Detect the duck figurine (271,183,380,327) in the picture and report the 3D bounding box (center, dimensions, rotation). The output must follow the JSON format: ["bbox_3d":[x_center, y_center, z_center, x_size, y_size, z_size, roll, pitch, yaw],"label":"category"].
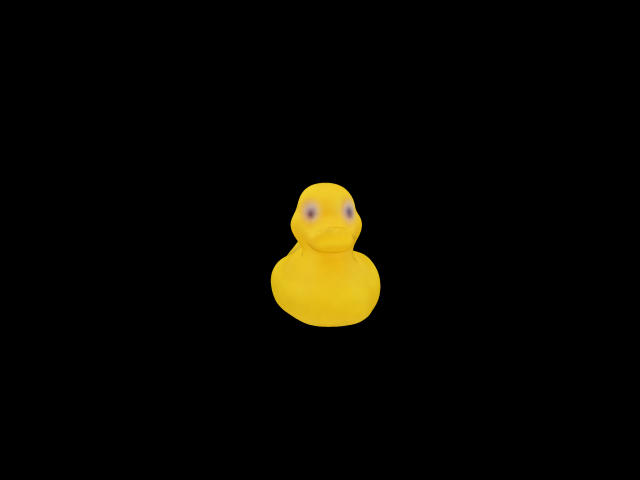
[{"bbox_3d":[0.004,0.001,0.400,0.077,0.086,0.104,-2,18,-7],"label":"duck figurine"}]
